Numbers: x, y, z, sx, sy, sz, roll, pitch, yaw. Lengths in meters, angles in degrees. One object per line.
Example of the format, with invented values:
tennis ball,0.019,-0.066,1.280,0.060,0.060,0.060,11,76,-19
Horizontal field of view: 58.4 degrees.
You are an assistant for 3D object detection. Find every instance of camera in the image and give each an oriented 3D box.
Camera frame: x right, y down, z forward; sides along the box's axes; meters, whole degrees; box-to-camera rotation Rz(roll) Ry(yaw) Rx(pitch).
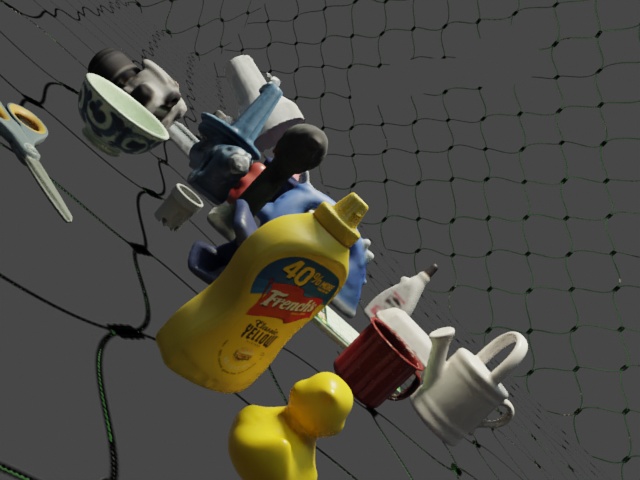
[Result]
camera,-0.301,-0.255,0.952,0.137,0.100,0.143,44,8,0

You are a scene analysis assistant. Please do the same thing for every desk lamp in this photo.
desk lamp,-0.163,-0.226,1.078,0.203,0.213,0.118,45,8,8

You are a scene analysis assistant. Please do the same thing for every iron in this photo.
iron,0.009,0.004,1.010,0.258,0.141,0.118,43,8,-3

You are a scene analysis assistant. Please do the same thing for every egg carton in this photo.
egg carton,0.157,0.189,1.046,0.150,0.069,0.107,46,8,14

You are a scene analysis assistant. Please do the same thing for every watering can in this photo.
watering can,0.234,0.209,0.876,0.173,0.194,0.100,40,9,-24

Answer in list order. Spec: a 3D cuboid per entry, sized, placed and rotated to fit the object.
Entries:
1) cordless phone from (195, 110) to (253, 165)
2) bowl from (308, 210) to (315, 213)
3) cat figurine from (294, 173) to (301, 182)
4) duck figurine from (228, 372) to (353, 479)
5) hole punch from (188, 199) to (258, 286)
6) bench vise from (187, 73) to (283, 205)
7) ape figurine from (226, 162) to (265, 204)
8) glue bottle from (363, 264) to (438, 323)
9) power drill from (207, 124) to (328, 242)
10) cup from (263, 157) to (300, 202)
cordless phone,-0.169,-0.251,1.273,0.147,0.185,0.094,47,9,21
bowl,0.015,0.019,1.199,0.168,0.074,0.167,43,8,-7
cat figurine,-0.080,-0.131,1.339,0.067,0.117,0.127,38,10,-33
duck figurine,-0.014,0.136,0.425,0.077,0.086,0.105,45,8,9
hole punch,-0.086,0.017,0.659,0.101,0.091,0.108,41,8,-18
bench vise,-0.124,-0.168,0.953,0.122,0.219,0.206,35,12,-47
ape figurine,-0.130,-0.100,1.032,0.078,0.092,0.076,39,9,-30
glue bottle,0.170,0.110,1.140,0.078,0.173,0.037,47,9,22
power drill,-0.070,-0.088,0.850,0.076,0.208,0.229,42,8,-13
cup,-0.102,-0.112,1.220,0.091,0.095,0.118,45,8,9
